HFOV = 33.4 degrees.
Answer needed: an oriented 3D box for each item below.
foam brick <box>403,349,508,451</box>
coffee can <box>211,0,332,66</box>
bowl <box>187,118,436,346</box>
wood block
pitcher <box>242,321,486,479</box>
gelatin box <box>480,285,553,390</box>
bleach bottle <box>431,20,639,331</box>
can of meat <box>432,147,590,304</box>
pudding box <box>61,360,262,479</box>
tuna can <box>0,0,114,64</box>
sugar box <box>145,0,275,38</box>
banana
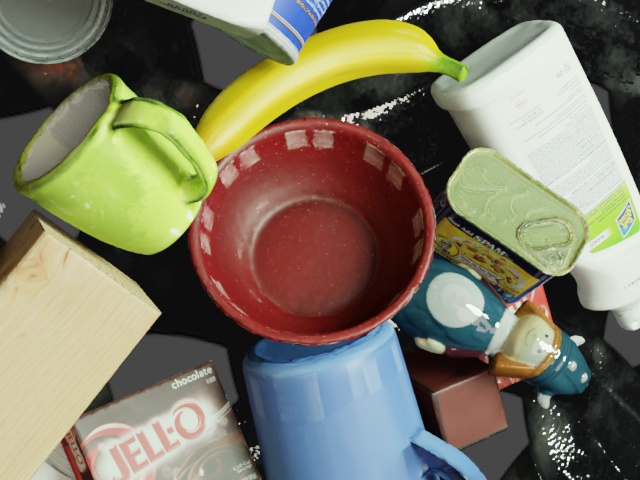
[{"bbox_3d":[0.092,0.115,0.783,0.051,0.078,0.053,-21,107,-17],"label":"foam brick"},{"bbox_3d":[-0.023,-0.196,0.667,0.102,0.103,0.140,32,89,-22],"label":"coffee can"},{"bbox_3d":[-0.005,0.001,0.715,0.162,0.055,0.162,-1,67,2],"label":"bowl"},{"bbox_3d":[-0.205,0.093,0.669,0.090,0.090,0.206,39,86,-22],"label":"wood block"},{"bbox_3d":[0.035,0.178,0.745,0.149,0.145,0.243,-17,103,-12],"label":"pitcher"},{"bbox_3d":[0.139,0.065,0.814,0.073,0.030,0.089,-22,107,-14],"label":"gelatin box"},{"bbox_3d":[0.183,-0.032,0.794,0.102,0.068,0.250,-35,112,-9],"label":"bleach bottle"},{"bbox_3d":[0.123,-0.006,0.750,0.102,0.084,0.057,34,65,0],"label":"can of meat"},{"bbox_3d":[-0.106,0.142,0.708,0.113,0.039,0.090,-21,87,-38],"label":"pudding box"},{"bbox_3d":[-0.173,-0.153,0.661,0.086,0.034,0.086,-4,102,-18],"label":"tuna can"},{"bbox_3d":[-0.049,-0.209,0.581,0.093,0.048,0.176,17,90,-19],"label":"sugar box"},{"bbox_3d":[-0.003,-0.107,0.715,0.197,0.070,0.037,-21,136,-9],"label":"banana"}]
